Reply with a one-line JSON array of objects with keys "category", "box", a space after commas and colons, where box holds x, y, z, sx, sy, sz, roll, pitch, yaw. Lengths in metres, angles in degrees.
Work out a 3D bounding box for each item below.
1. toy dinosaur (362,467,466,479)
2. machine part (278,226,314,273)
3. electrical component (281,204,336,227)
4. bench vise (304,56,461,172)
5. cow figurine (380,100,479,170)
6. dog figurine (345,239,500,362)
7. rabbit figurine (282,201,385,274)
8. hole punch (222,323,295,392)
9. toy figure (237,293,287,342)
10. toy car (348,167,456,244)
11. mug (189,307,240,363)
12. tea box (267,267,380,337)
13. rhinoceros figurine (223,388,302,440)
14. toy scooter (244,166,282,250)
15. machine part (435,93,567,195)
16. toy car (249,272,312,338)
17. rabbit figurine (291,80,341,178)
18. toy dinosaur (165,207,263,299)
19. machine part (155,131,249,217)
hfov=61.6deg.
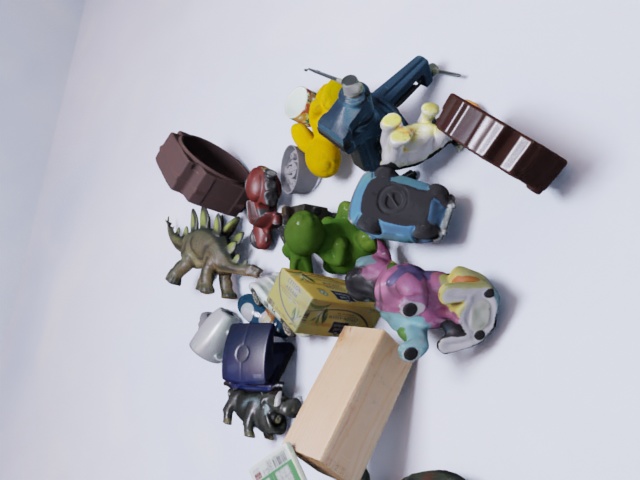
[{"category": "toy dinosaur", "box": [0.140, 0.379, 0.719, 0.405, 0.131, 0.192, -31, 58, 29]}, {"category": "machine part", "box": [-0.039, 0.040, 1.040, 0.039, 0.084, 0.139, -27, 59, -10]}, {"category": "electrical component", "box": [-0.023, -0.040, 1.026, 0.078, 0.102, 0.045, -1, 82, 56]}, {"category": "bench vise", "box": [0.107, -0.227, 0.891, 0.240, 0.223, 0.129, -44, 49, -8]}, {"category": "cow figurine", "box": [0.175, -0.161, 0.848, 0.098, 0.167, 0.068, 90, 159, -54]}, {"category": "dog figurine", "box": [0.143, 0.070, 0.813, 0.219, 0.192, 0.108, -115, 14, -64]}, {"category": "rabbit figurine", "box": [-0.002, -0.003, 0.934, 0.159, 0.170, 0.121, -43, 50, 28]}, {"category": "hole punch", "box": [-0.125, 0.217, 1.008, 0.142, 0.092, 0.116, -5, 42, 30]}, {"category": "toy figure", "box": [-0.111, 0.157, 1.086, 0.155, 0.058, 0.064, 26, 135, 46]}, {"category": "toy car", "box": [0.134, -0.045, 0.853, 0.162, 0.102, 0.109, 14, 81, 22]}, {"category": "mug", "box": [-0.219, 0.206, 1.164, 0.110, 0.080, 0.107, 32, 93, 52]}, {"category": "tea box", "box": [0.009, 0.107, 0.890, 0.098, 0.169, 0.068, 39, 107, 44]}, {"category": "rhinoceros figurine", "box": [-0.107, 0.320, 1.026, 0.190, 0.073, 0.112, -6, 63, 47]}, {"category": "toy scooter", "box": [-0.110, -0.073, 1.120, 0.135, 0.075, 0.183, 166, 104, -67]}, {"category": "machine part", "box": [0.240, -0.131, 0.726, 0.056, 0.179, 0.180, -58, 45, 19]}, {"category": "toy car", "box": [-0.065, 0.118, 1.025, 0.202, 0.073, 0.056, 36, 139, 45]}, {"category": "rabbit figurine", "box": [0.011, -0.203, 1.020, 0.163, 0.122, 0.173, 11, 87, 52]}, {"category": "toy dinosaur", "box": [-0.276, 0.023, 1.270, 0.472, 0.105, 0.198, 10, 79, 46]}, {"category": "machine part", "box": [-0.254, -0.153, 1.220, 0.087, 0.201, 0.202, -52, 47, 19]}]
